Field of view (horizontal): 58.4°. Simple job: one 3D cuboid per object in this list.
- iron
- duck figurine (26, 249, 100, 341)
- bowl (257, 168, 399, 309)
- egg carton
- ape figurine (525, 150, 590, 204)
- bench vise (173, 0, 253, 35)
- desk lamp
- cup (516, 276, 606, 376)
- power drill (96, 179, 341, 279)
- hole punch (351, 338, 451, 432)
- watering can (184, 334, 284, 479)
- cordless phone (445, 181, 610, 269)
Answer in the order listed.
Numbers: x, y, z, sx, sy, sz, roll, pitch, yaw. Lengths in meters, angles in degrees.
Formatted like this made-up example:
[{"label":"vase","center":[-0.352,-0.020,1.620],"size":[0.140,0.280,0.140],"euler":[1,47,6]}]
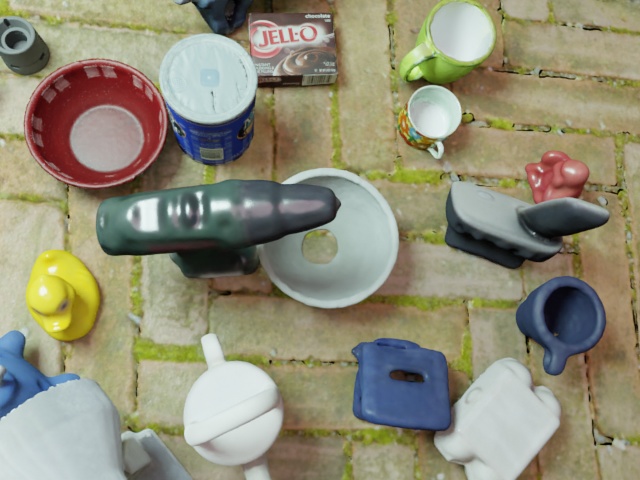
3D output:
[{"label":"iron","center":[-0.365,0.217,0.557],"size":[0.118,0.141,0.258],"euler":[36,76,0]},{"label":"duck figurine","center":[-0.291,0.058,0.629],"size":[0.077,0.086,0.104],"euler":[-14,81,-11]},{"label":"bowl","center":[0.006,0.002,0.691],"size":[0.167,0.074,0.167],"euler":[2,78,-8]},{"label":"egg carton","center":[0.211,0.218,0.681],"size":[0.107,0.069,0.150],"euler":[45,76,2]},{"label":"ape figurine","center":[0.315,-0.080,0.745],"size":[0.076,0.092,0.078],"euler":[32,76,-1]},{"label":"bench vise","center":[-0.074,-0.343,0.674],"size":[0.121,0.219,0.207],"euler":[36,76,0]},{"label":"desk lamp","center":[-0.198,0.235,0.542],"size":[0.118,0.213,0.203],"euler":[-42,87,-14]},{"label":"cup","center":[0.280,0.108,0.701],"size":[0.092,0.095,0.118],"euler":[18,77,-4]},{"label":"power drill","center":[-0.105,-0.011,0.608],"size":[0.230,0.208,0.075],"euler":[-5,79,-9]},{"label":"hole punch","center":[0.093,0.166,0.663],"size":[0.109,0.091,0.101],"euler":[8,78,-7]},{"label":"watering can","center":[-0.082,0.181,0.580],"size":[0.101,0.194,0.173],"euler":[-42,87,-14]},{"label":"cordless phone","center":[0.237,-0.034,0.676],"size":[0.147,0.185,0.094],"euler":[16,77,-5]}]
